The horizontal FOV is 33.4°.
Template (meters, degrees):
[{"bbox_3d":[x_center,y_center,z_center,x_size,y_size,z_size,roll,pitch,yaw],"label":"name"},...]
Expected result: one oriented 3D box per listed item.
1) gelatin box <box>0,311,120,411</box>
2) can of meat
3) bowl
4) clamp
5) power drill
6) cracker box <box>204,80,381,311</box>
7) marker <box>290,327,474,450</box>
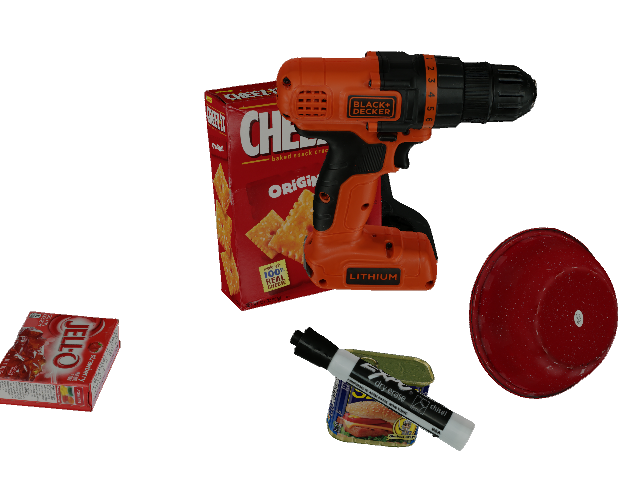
[{"bbox_3d":[-0.200,0.091,0.820,0.073,0.030,0.089,5,31,4],"label":"gelatin box"},{"bbox_3d":[0.061,0.169,1.135,0.102,0.084,0.057,8,21,-9],"label":"can of meat"},{"bbox_3d":[0.218,0.069,0.979,0.161,0.162,0.055,0,1,-25],"label":"bowl"},{"bbox_3d":[0.055,-0.029,1.261,0.164,0.036,0.210,-16,51,-29],"label":"clamp"},{"bbox_3d":[0.058,-0.051,0.793,0.184,0.188,0.057,2,34,-1],"label":"power drill"},{"bbox_3d":[-0.022,-0.051,1.074,0.164,0.214,0.072,-11,23,-22],"label":"cracker box"},{"bbox_3d":[0.035,0.087,0.640,0.121,0.020,0.020,29,5,8],"label":"marker"}]
